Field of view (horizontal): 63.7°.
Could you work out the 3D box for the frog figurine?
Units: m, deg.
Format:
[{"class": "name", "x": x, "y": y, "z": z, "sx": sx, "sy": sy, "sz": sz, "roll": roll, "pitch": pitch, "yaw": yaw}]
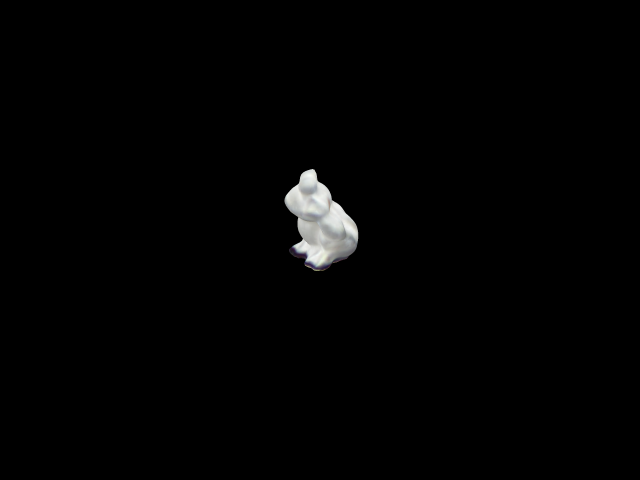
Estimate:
[{"class": "frog figurine", "x": 0.003, "y": -0.043, "z": 0.850, "sx": 0.123, "sy": 0.157, "sz": 0.139, "roll": -3, "pitch": 21, "yaw": -7}]
